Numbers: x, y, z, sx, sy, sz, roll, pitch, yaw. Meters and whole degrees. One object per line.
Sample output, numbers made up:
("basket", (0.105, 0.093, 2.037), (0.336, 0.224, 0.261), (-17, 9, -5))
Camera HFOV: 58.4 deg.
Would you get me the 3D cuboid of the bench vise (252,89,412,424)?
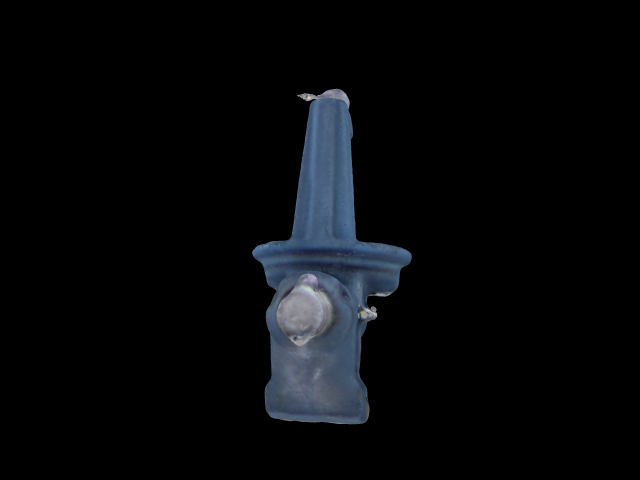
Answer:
("bench vise", (0.016, 0.001, 0.402), (0.121, 0.220, 0.207), (-2, 9, -10))
